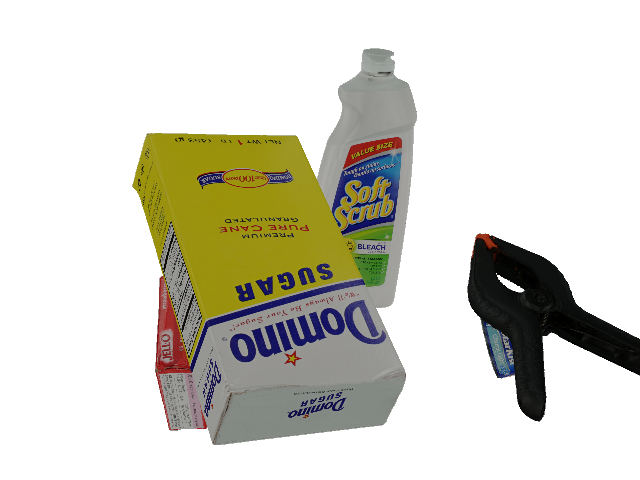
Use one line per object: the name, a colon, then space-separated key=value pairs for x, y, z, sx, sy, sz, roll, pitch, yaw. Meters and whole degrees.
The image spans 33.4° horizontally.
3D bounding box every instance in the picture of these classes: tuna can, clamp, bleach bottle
tuna can: x=0.200 y=0.106 z=1.167 sx=0.034 sy=0.086 sz=0.086 roll=-15 pitch=-3 yaw=12
clamp: x=0.173 y=0.057 z=0.796 sx=0.120 sy=0.039 sz=0.171 roll=-4 pitch=45 yaw=-21
bleach bottle: x=0.036 y=-0.059 z=1.031 sx=0.102 sy=0.251 sz=0.068 roll=2 pitch=23 yaw=-5

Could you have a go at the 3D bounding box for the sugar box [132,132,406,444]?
sugar box: x=-0.031 y=0.017 z=0.547 sx=0.093 sy=0.048 sz=0.176 roll=-3 pitch=45 yaw=-25

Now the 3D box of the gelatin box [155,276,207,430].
gelatin box: x=-0.093 y=0.077 z=0.726 sx=0.030 sy=0.073 sz=0.089 roll=-2 pitch=-35 yaw=-2
